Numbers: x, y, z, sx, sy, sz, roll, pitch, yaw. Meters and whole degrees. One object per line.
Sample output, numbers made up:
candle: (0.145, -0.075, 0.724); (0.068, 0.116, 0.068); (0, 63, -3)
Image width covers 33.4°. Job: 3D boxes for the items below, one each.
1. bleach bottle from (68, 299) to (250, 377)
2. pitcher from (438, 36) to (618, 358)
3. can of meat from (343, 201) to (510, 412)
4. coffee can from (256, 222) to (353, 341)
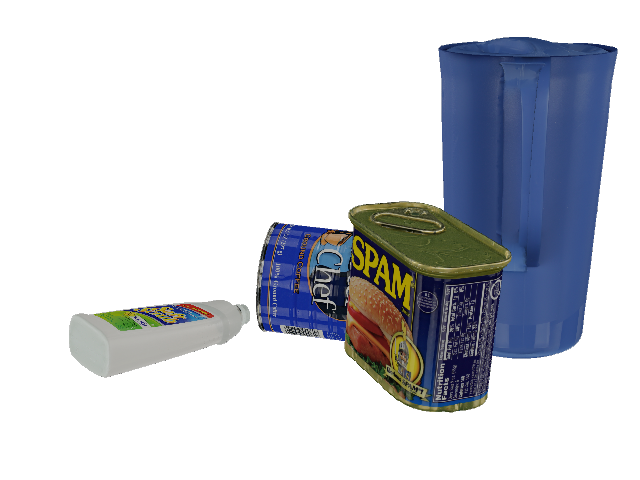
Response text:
bleach bottle: (-0.207, 0.120, 1.452); (0.250, 0.068, 0.103); (-11, 25, -42)
pitcher: (0.154, -0.033, 0.829); (0.149, 0.243, 0.145); (-10, 18, -32)
can of meat: (0.053, 0.034, 0.577); (0.057, 0.084, 0.102); (-6, 22, -24)
coffee can: (0.022, 0.041, 0.971); (0.140, 0.103, 0.102); (6, 1, 11)
